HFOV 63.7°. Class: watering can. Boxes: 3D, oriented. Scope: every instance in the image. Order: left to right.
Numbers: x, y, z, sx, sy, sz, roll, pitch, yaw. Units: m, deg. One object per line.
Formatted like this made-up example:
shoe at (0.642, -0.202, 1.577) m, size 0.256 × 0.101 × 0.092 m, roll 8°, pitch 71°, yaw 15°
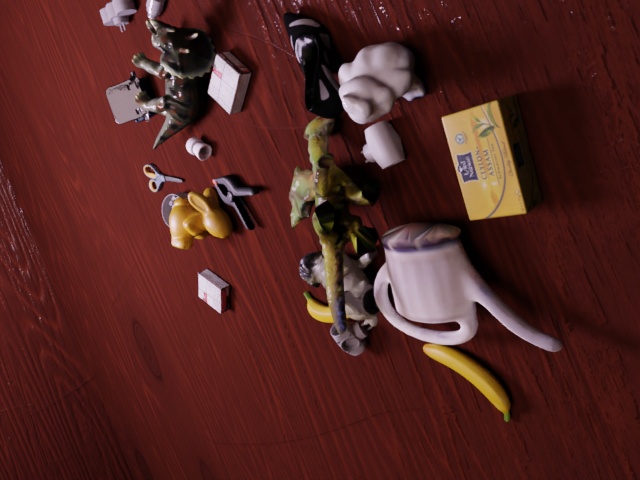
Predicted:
watering can at (0.222, 0.076, 0.875) m, size 0.347 × 0.105 × 0.222 m, roll -2°, pitch 105°, yaw 47°

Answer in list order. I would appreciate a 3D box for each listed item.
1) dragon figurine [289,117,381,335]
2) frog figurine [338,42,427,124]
dragon figurine at (0.003, -0.050, 0.994) m, size 0.244 × 0.122 × 0.408 m, roll -160°, pitch 75°, yaw -66°
frog figurine at (0.082, -0.254, 0.831) m, size 0.139 × 0.161 × 0.120 m, roll 27°, pitch 125°, yaw 35°
